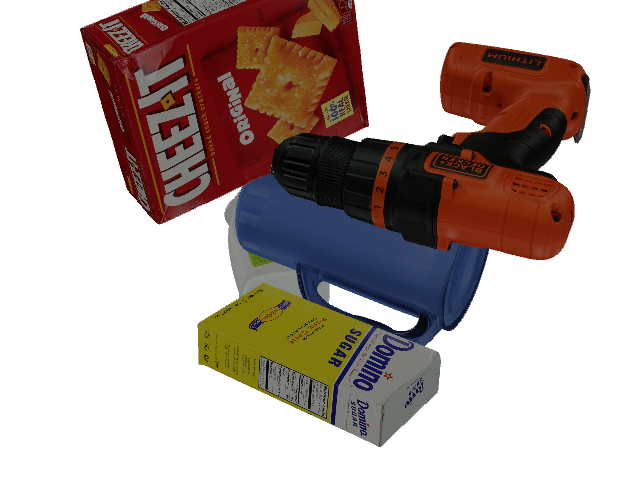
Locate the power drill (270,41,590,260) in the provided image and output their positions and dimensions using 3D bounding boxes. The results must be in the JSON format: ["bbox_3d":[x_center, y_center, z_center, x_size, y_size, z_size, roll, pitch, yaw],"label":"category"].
[{"bbox_3d":[0.084,-0.063,0.679,0.185,0.057,0.187,16,39,19],"label":"power drill"}]

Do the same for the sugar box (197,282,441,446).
[{"bbox_3d":[-0.002,0.093,0.848,0.176,0.048,0.093,17,30,29],"label":"sugar box"}]

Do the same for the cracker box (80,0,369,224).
[{"bbox_3d":[-0.069,-0.130,0.877,0.213,0.164,0.072,-27,45,-20],"label":"cracker box"}]

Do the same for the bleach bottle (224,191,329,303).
[{"bbox_3d":[-0.068,0.005,1.238,0.102,0.068,0.251,-7,29,-14],"label":"bleach bottle"}]

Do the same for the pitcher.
[{"bbox_3d":[0.037,0.001,1.059,0.243,0.145,0.149,17,23,21],"label":"pitcher"}]
